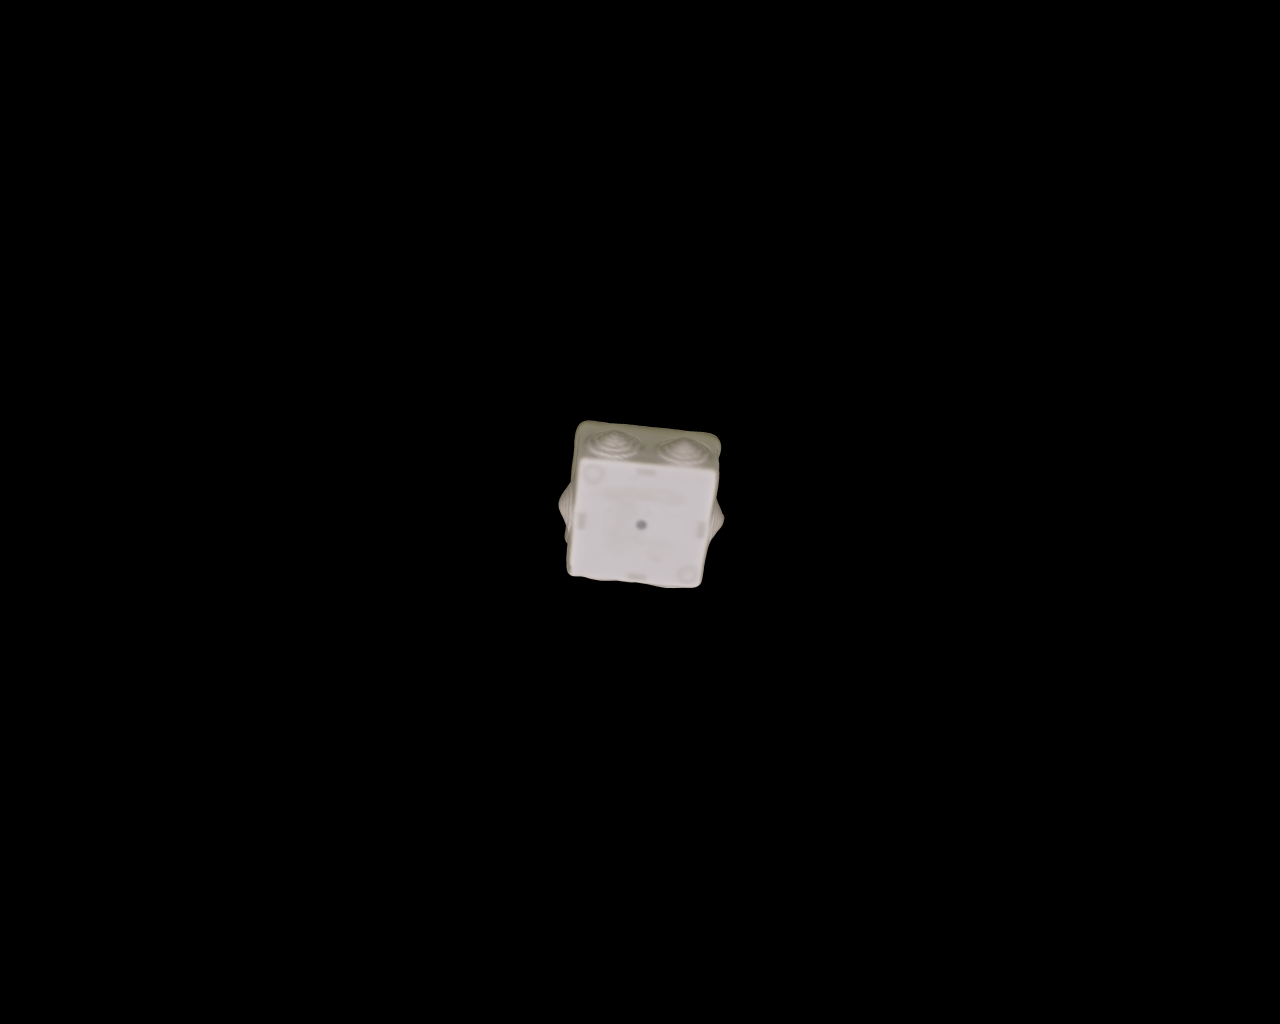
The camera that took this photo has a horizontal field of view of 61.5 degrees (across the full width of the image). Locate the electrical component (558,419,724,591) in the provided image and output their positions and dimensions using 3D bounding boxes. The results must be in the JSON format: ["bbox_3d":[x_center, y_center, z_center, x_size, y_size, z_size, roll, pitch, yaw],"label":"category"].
[{"bbox_3d":[0.001,-0.003,0.650,0.100,0.099,0.048,6,27,-3],"label":"electrical component"}]
